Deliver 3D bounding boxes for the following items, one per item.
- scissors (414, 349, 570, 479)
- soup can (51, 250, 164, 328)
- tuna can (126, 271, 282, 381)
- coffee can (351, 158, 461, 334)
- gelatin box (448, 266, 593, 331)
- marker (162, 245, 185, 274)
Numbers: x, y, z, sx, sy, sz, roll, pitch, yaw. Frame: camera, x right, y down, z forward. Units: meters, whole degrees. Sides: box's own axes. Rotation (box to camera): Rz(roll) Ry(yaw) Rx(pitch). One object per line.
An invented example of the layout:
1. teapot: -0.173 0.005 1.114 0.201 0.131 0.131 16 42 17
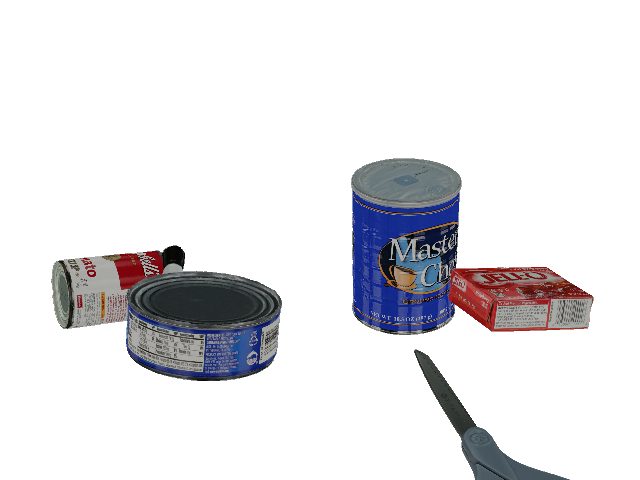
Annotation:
1. scissors: 0.116 0.129 0.643 0.096 0.016 0.201 2 32 -4
2. soup can: -0.204 0.048 1.042 0.102 0.068 0.069 -5 3 -28
3. tuna can: -0.065 0.047 0.594 0.086 0.034 0.086 5 16 -2
4. coffee can: 0.081 0.005 1.025 0.103 0.140 0.103 -1 27 0
5. gelatin box: 0.156 0.044 0.836 0.089 0.030 0.073 0 17 -19
6. marker: -0.115 0.043 0.831 0.020 0.020 0.121 0 35 -7
